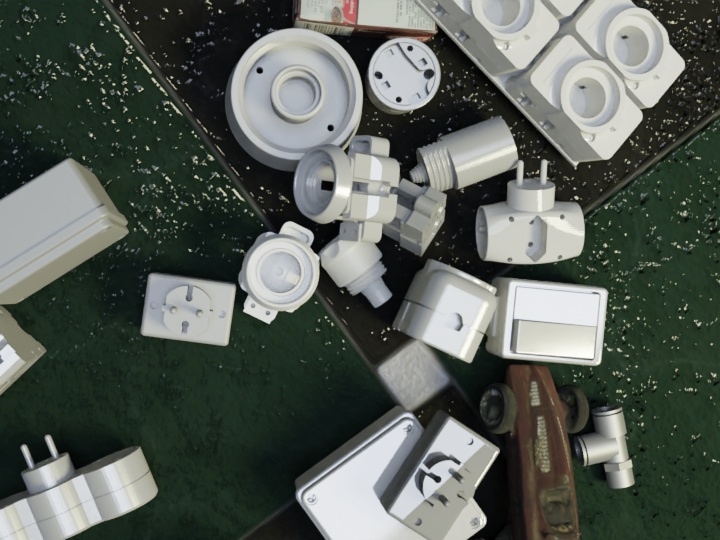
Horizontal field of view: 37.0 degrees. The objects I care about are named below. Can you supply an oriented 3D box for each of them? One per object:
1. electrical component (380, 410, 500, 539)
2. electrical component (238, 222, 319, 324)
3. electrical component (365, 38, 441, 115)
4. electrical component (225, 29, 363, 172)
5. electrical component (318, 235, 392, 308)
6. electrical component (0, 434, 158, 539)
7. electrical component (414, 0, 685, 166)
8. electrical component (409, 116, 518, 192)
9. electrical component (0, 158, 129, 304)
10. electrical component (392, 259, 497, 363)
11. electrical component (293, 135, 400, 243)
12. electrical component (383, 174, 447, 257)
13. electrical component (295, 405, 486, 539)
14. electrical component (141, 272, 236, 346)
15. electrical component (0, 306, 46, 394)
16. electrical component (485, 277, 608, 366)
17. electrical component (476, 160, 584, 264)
[{"bbox_3d":[0.060,0.151,0.769,0.047,0.076,0.083,34,87,-6],"label":"electrical component"},{"bbox_3d":[-0.061,0.002,0.820,0.058,0.057,0.078,27,88,-6],"label":"electrical component"},{"bbox_3d":[0.031,-0.148,0.833,0.055,0.047,0.055,0,91,-6],"label":"electrical component"},{"bbox_3d":[-0.049,-0.131,0.817,0.108,0.060,0.108,0,91,-6],"label":"electrical component"},{"bbox_3d":[0.000,0.000,0.834,0.043,0.043,0.062,-38,96,-5],"label":"electrical component"},{"bbox_3d":[-0.230,0.161,0.806,0.138,0.052,0.073,-22,94,-6],"label":"electrical component"},{"bbox_3d":[0.148,-0.183,0.820,0.186,0.060,0.105,43,80,-14],"label":"electrical component"},{"bbox_3d":[0.078,-0.086,0.842,0.081,0.043,0.043,-21,93,-5],"label":"electrical component"},{"bbox_3d":[-0.231,-0.026,0.775,0.109,0.109,0.056,-33,92,-5],"label":"electrical component"},{"bbox_3d":[0.065,0.030,0.816,0.054,0.095,0.059,25,88,-6],"label":"electrical component"},{"bbox_3d":[-0.011,-0.061,0.787,0.057,0.058,0.078,4,91,-40],"label":"electrical component"},{"bbox_3d":[0.033,-0.046,0.830,0.055,0.066,0.048,28,69,14],"label":"electrical component"},{"bbox_3d":[0.022,0.180,0.834,0.109,0.056,0.108,-35,95,-5],"label":"electrical component"},{"bbox_3d":[-0.128,0.030,0.803,0.066,0.077,0.047,8,90,-7],"label":"electrical component"},{"bbox_3d":[-0.273,0.065,0.781,0.056,0.089,0.050,-44,95,-4],"label":"electrical component"},{"bbox_3d":[0.140,0.039,0.842,0.096,0.061,0.061,5,90,-7],"label":"electrical component"},{"bbox_3d":[0.133,-0.048,0.843,0.077,0.043,0.079,-3,109,-6],"label":"electrical component"}]
